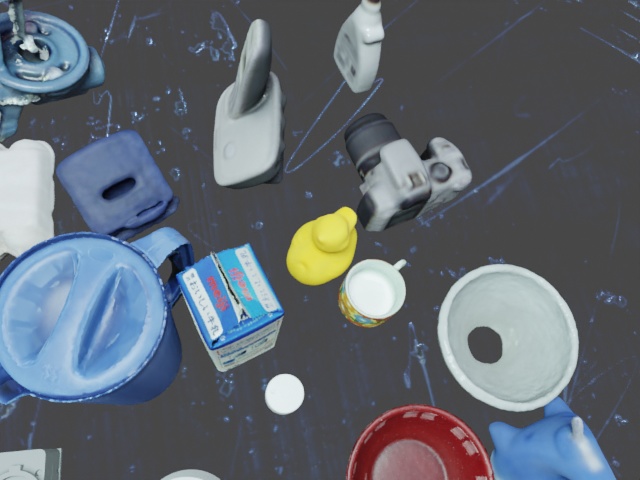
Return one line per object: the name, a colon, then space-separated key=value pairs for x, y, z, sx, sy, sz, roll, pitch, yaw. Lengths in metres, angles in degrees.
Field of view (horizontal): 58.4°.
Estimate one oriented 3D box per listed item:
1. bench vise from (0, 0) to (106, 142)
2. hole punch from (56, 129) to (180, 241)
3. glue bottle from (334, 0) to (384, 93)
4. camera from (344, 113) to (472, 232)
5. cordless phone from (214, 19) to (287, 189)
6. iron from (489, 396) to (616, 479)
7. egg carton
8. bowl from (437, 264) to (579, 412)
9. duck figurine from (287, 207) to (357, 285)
bench vise: x=-0.354 y=-0.200 z=0.638 sx=0.121 sy=0.219 sz=0.208 roll=40 pitch=71 yaw=7
hole punch: x=-0.234 y=-0.061 z=0.673 sx=0.109 sy=0.091 sz=0.101 roll=-33 pitch=78 yaw=-17
glue bottle: x=0.057 y=-0.268 z=0.740 sx=0.037 sy=0.173 sz=0.078 roll=-22 pitch=75 yaw=-14
camera: x=0.101 y=-0.100 z=0.726 sx=0.143 sy=0.101 sz=0.137 roll=-22 pitch=75 yaw=-14
cordless phone: x=-0.083 y=-0.154 z=0.676 sx=0.094 sy=0.185 sz=0.147 roll=-2 pitch=71 yaw=-8
iron: x=0.285 y=0.296 z=0.590 sx=0.119 sy=0.141 sz=0.258 roll=-20 pitch=75 yaw=-13
egg carton: x=-0.361 y=-0.045 z=0.663 sx=0.107 sy=0.069 sz=0.150 roll=-6 pitch=72 yaw=-9
bowl: x=0.210 y=0.117 z=0.678 sx=0.167 sy=0.074 sz=0.167 roll=2 pitch=71 yaw=-7
duck figurine: x=0.006 y=0.002 z=0.686 sx=0.077 sy=0.086 sz=0.105 roll=42 pitch=71 yaw=8
